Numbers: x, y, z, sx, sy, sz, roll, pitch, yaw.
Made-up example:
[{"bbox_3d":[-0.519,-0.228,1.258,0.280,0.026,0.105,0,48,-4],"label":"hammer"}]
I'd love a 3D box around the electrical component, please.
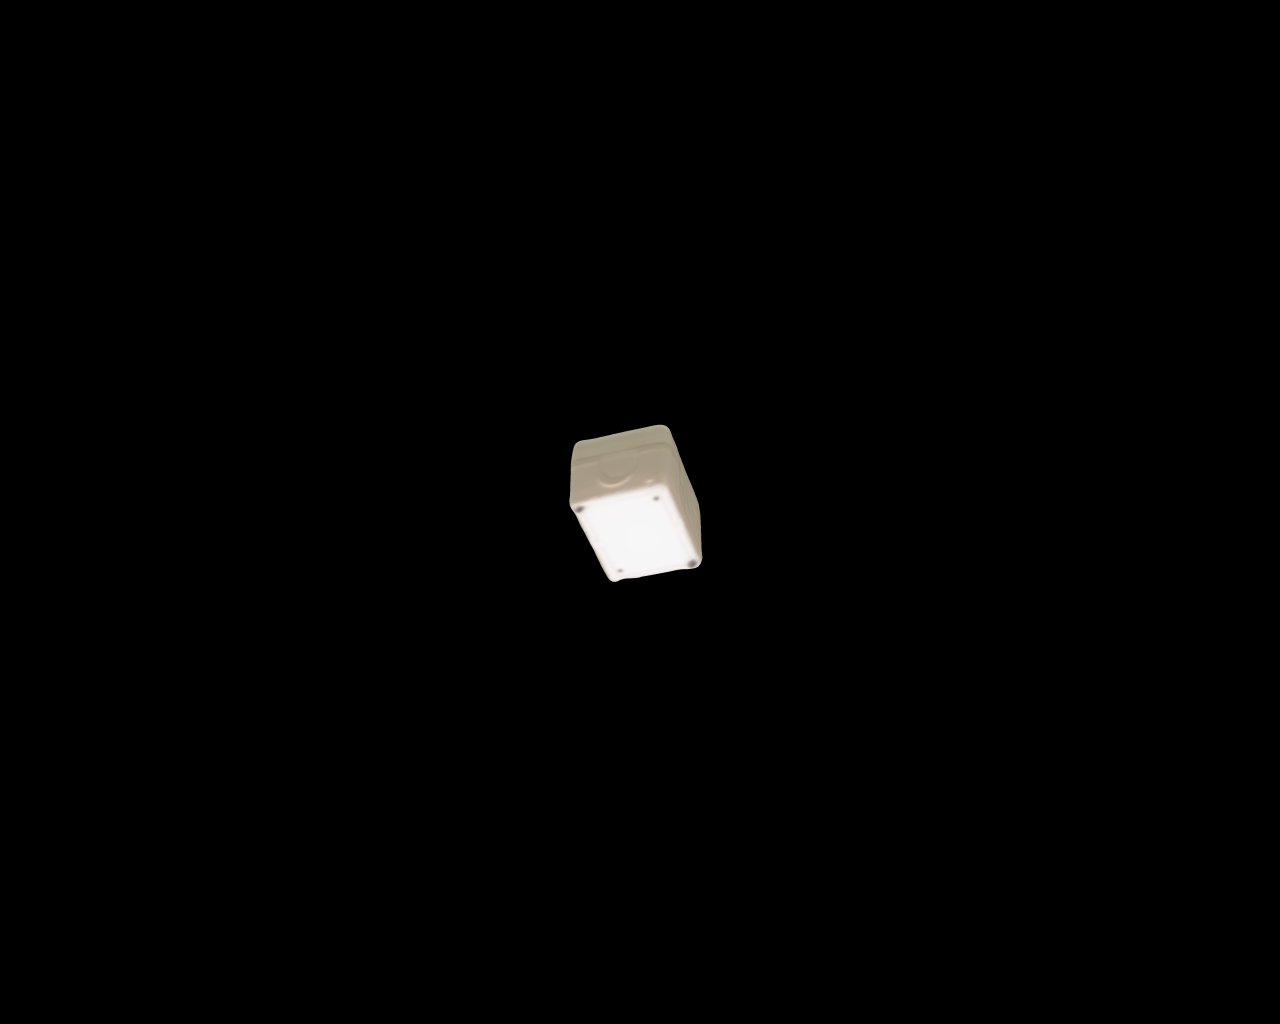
[{"bbox_3d":[0.001,-0.003,0.650,0.062,0.061,0.096,-11,-43,12],"label":"electrical component"}]
